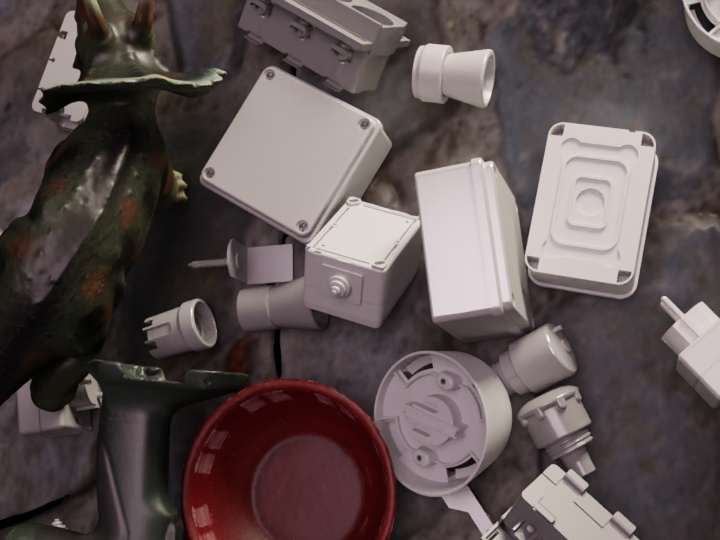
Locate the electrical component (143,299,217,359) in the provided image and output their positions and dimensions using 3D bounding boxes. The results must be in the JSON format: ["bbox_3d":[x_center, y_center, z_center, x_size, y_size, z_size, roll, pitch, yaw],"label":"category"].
[{"bbox_3d":[-0.141,0.047,0.841,0.046,0.040,0.040,-17,74,17],"label":"electrical component"}]

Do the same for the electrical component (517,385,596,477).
[{"bbox_3d":[0.142,0.115,0.749,0.048,0.048,0.062,-28,79,7],"label":"electrical component"}]

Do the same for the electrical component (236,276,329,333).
[{"bbox_3d":[-0.061,0.028,0.823,0.065,0.044,0.044,-8,76,18],"label":"electrical component"}]

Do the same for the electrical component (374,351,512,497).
[{"bbox_3d":[0.056,0.104,0.754,0.099,0.064,0.099,1,93,30],"label":"electrical component"}]

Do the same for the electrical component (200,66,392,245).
[{"bbox_3d":[-0.049,-0.085,0.836,0.109,0.056,0.108,30,87,19],"label":"electrical component"}]

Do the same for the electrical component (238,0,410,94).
[{"bbox_3d":[-0.033,-0.192,0.849,0.121,0.079,0.063,33,117,19],"label":"electrical component"}]

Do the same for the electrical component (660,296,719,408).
[{"bbox_3d":[0.232,0.048,0.728,0.047,0.066,0.076,-42,71,3],"label":"electrical component"}]

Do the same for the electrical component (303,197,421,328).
[{"bbox_3d":[0.000,0.000,0.783,0.062,0.096,0.061,16,126,17],"label":"electrical component"}]

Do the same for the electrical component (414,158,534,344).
[{"bbox_3d":[0.082,-0.010,0.758,0.056,0.109,0.108,-10,75,15],"label":"electrical component"}]

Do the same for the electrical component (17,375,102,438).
[{"bbox_3d":[-0.225,0.093,0.848,0.077,0.047,0.065,-11,75,12],"label":"electrical component"}]

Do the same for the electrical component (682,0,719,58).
[{"bbox_3d":[0.281,-0.202,0.771,0.099,0.064,0.099,-3,77,14],"label":"electrical component"}]

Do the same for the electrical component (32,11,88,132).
[{"bbox_3d":[-0.225,-0.160,0.900,0.050,0.056,0.089,16,82,17],"label":"electrical component"}]

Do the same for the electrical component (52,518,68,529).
[{"bbox_3d":[-0.237,0.237,0.811,0.061,0.062,0.096,-8,76,13],"label":"electrical component"}]

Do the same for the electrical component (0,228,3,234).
[{"bbox_3d":[-0.376,0.030,0.871,0.186,0.105,0.060,-41,71,3],"label":"electrical component"}]

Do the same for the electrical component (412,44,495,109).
[{"bbox_3d":[0.072,-0.149,0.825,0.055,0.045,0.045,9,80,17],"label":"electrical component"}]

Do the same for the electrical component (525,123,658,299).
[{"bbox_3d":[0.166,-0.041,0.769,0.078,0.057,0.113,9,80,17],"label":"electrical component"}]

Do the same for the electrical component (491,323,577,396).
[{"bbox_3d":[0.118,0.070,0.767,0.078,0.040,0.040,-32,71,24],"label":"electrical component"}]

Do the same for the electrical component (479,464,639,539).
[{"bbox_3d":[0.152,0.193,0.711,0.121,0.063,0.079,42,49,19],"label":"electrical component"}]
